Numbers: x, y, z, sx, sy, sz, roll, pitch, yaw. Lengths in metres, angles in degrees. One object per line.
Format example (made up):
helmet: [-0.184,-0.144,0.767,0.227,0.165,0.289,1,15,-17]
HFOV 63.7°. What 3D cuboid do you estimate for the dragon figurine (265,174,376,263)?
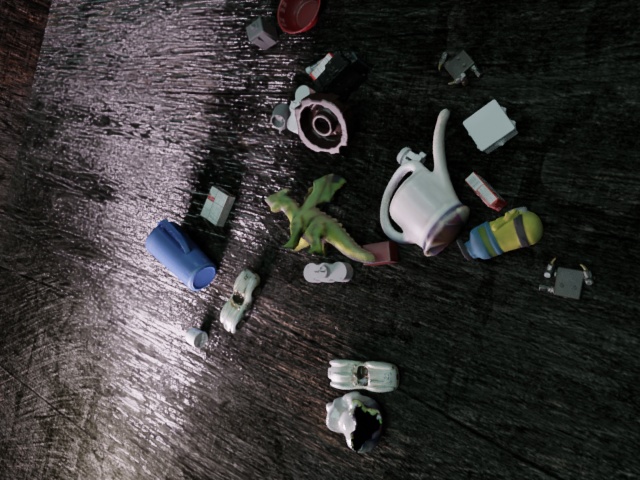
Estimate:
dragon figurine: [0.004,-0.071,1.404,0.411,0.121,0.245,7,78,36]

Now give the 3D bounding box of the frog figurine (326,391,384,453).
frog figurine: [0.085,0.452,1.285,0.157,0.123,0.138,145,110,-66]

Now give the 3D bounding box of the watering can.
watering can: [0.261,-0.112,1.212,0.228,0.104,0.340,51,130,30]
